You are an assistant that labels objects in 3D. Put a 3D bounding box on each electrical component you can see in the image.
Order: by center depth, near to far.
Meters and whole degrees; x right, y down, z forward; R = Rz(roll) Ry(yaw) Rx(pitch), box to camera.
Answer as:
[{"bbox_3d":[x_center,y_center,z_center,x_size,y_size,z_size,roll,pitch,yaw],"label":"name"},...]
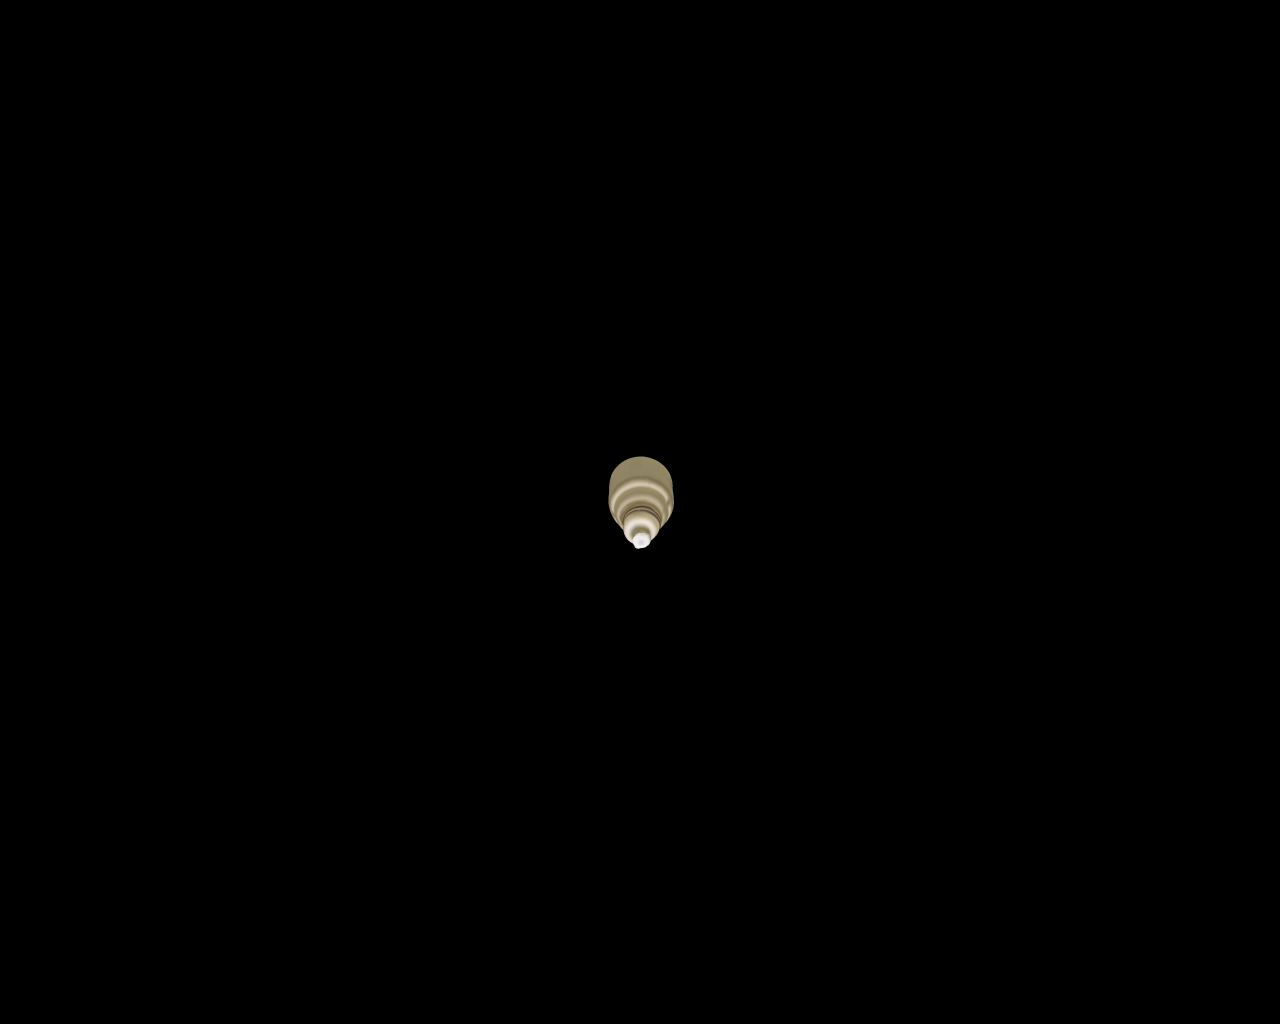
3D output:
[{"bbox_3d":[0.001,-0.003,0.650,0.040,0.040,0.078,0,30,0],"label":"electrical component"}]
